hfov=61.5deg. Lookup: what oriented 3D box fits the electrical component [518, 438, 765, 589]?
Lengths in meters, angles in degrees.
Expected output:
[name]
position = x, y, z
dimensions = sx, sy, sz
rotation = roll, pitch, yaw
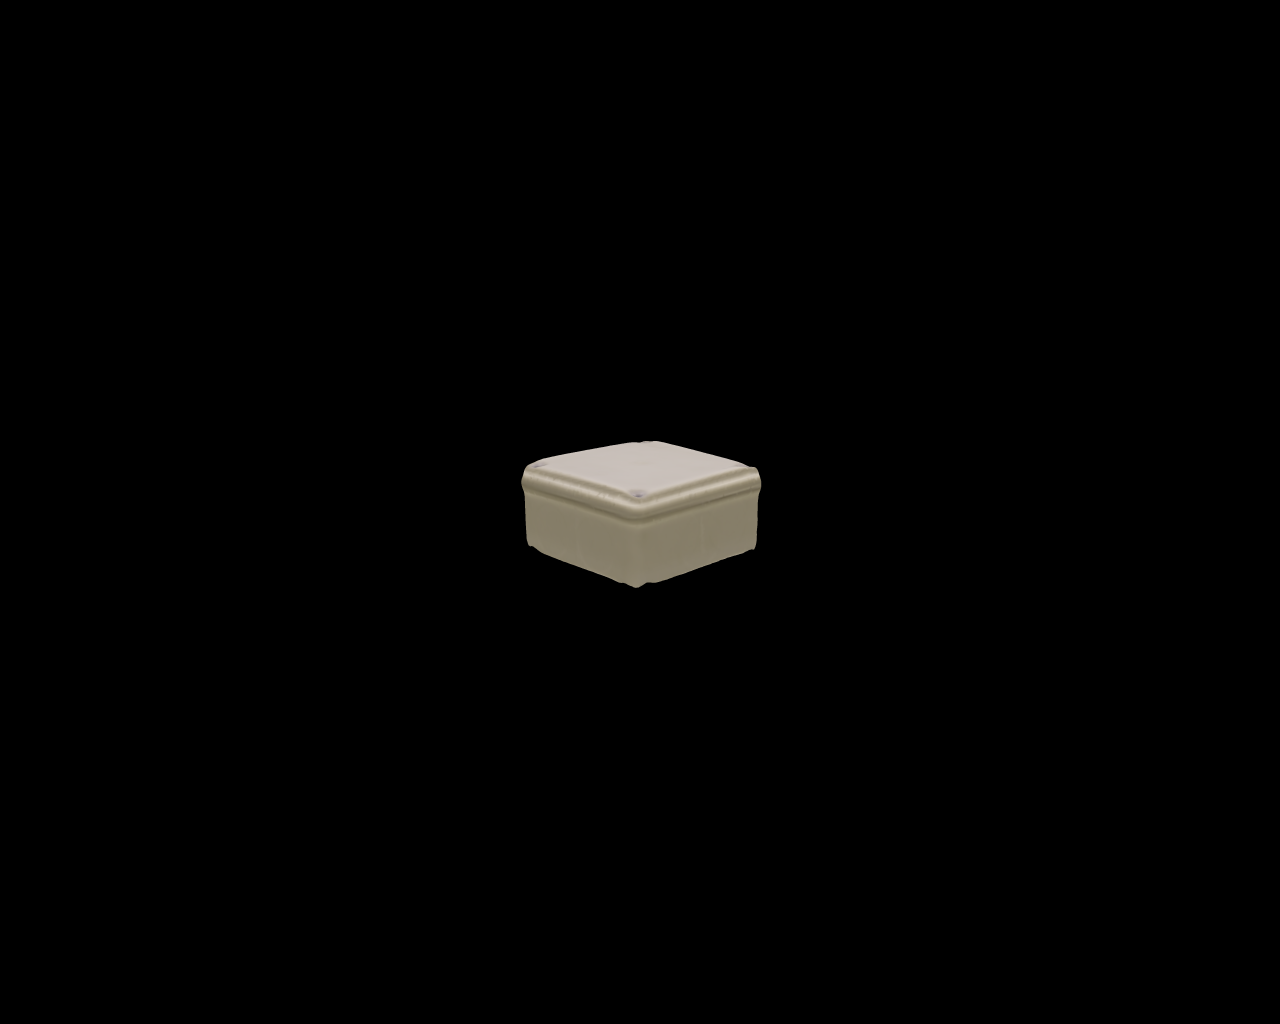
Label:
[electrical component]
position = 0.001, -0.003, 0.650
dimensions = 0.109, 0.056, 0.109
rotation = -14, 22, -40
